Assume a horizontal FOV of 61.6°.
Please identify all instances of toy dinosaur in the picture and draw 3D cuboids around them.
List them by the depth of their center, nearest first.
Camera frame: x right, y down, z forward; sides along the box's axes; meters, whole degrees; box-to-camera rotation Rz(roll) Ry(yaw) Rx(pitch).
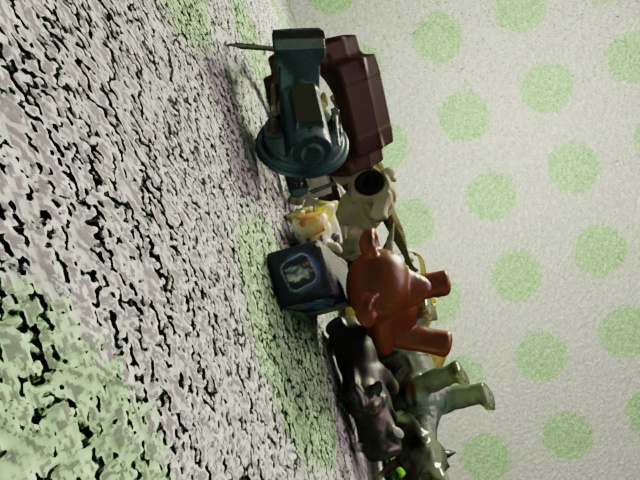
[{"bbox_3d":[0.125,0.184,0.823,0.131,0.192,0.405,31,33,-49],"label":"toy dinosaur"},{"bbox_3d":[0.080,-0.133,1.057,0.198,0.105,0.472,62,6,-53],"label":"toy dinosaur"}]

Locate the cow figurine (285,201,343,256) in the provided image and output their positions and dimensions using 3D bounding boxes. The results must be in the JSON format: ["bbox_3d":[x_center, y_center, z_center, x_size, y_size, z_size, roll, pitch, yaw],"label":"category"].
[{"bbox_3d":[-0.004,-0.002,0.743,0.167,0.068,0.098,-53,130,-80],"label":"cow figurine"}]

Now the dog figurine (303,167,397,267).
[{"bbox_3d":[0.074,-0.028,0.931,0.121,0.172,0.190,62,2,29],"label":"dog figurine"}]

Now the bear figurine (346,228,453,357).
[{"bbox_3d":[0.099,0.066,0.636,0.195,0.132,0.120,77,15,-66],"label":"bear figurine"}]

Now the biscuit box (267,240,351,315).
[{"bbox_3d":[-0.002,0.050,0.634,0.202,0.059,0.063,44,30,-75],"label":"biscuit box"}]

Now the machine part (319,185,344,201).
[{"bbox_3d":[0.047,-0.052,1.253,0.179,0.056,0.179,-21,91,-82],"label":"machine part"}]

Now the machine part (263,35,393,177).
[{"bbox_3d":[0.007,-0.203,0.835,0.202,0.087,0.200,13,-55,49],"label":"machine part"}]

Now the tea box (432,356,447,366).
[{"bbox_3d":[0.203,0.278,1.122,0.169,0.068,0.098,-51,154,-31],"label":"tea box"}]

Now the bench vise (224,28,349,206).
[{"bbox_3d":[-0.033,-0.148,0.720,0.240,0.129,0.224,95,-24,-52],"label":"bench vise"}]

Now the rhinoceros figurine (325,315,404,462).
[{"bbox_3d":[0.062,0.190,0.707,0.112,0.073,0.190,59,14,-63],"label":"rhinoceros figurine"}]
